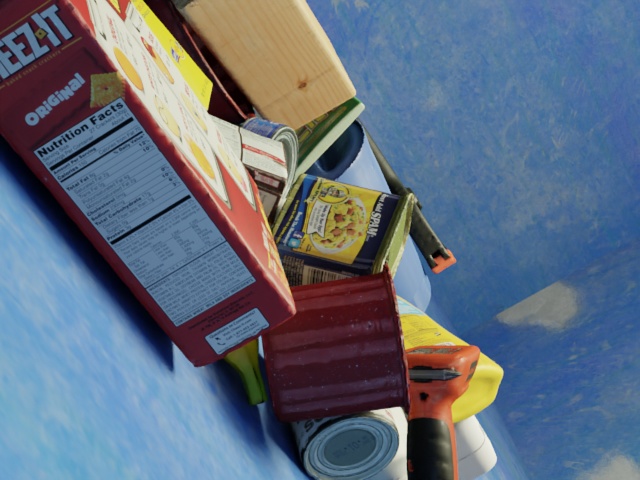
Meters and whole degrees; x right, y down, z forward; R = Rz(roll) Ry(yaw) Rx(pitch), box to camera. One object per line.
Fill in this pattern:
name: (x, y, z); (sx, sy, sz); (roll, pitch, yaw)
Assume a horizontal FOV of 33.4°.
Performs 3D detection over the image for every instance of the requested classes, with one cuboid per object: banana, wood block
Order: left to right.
banana: (-0.064, 0.024, 0.698); (0.198, 0.037, 0.069); (-105, -172, -58)
wood block: (-0.055, -0.195, 0.962); (0.206, 0.091, 0.090); (51, 13, -55)

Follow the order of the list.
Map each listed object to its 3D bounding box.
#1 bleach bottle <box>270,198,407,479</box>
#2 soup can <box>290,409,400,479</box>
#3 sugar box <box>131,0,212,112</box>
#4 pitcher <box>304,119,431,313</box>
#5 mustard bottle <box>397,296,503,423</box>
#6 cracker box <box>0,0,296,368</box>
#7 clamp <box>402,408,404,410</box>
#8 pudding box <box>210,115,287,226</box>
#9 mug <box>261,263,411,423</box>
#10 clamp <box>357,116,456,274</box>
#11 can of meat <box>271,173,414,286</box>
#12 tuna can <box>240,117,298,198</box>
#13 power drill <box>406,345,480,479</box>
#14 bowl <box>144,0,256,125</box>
bleach bottle: (0.010, 0.092, 0.837); (0.251, 0.068, 0.102); (64, 11, 6)
soup can: (0.009, 0.106, 0.724); (0.068, 0.068, 0.102); (55, 9, -39)
sugar box: (-0.144, -0.152, 0.715); (0.176, 0.048, 0.093); (52, 8, -18)
pitcher: (0.027, 0.001, 1.143); (0.145, 0.149, 0.242); (44, -12, 53)
mustard bottle: (0.062, 0.087, 0.937); (0.096, 0.058, 0.192); (-9, 32, -39)
cracker box: (-0.105, -0.058, 0.569); (0.213, 0.072, 0.164); (55, 7, -29)
clamp: (0.048, 0.129, 1.050); (0.120, 0.039, 0.171); (61, 7, 14)
pudding box: (-0.071, -0.058, 0.786); (0.090, 0.039, 0.113); (20, 15, -11)
mug: (0.007, 0.063, 0.661); (0.117, 0.081, 0.093); (-100, -179, -76)
clamp: (0.098, -0.040, 1.251); (0.210, 0.036, 0.164); (59, 5, 29)
can of meat: (0.013, 0.003, 0.753); (0.102, 0.084, 0.057); (-65, 164, -45)
tuna can: (-0.051, -0.063, 0.937); (0.034, 0.086, 0.086); (16, -10, 19)
power drill: (0.090, 0.172, 0.779); (0.184, 0.057, 0.187); (10, 77, -75)
bowl: (-0.121, -0.159, 0.956); (0.162, 0.055, 0.162); (59, 7, -12)
